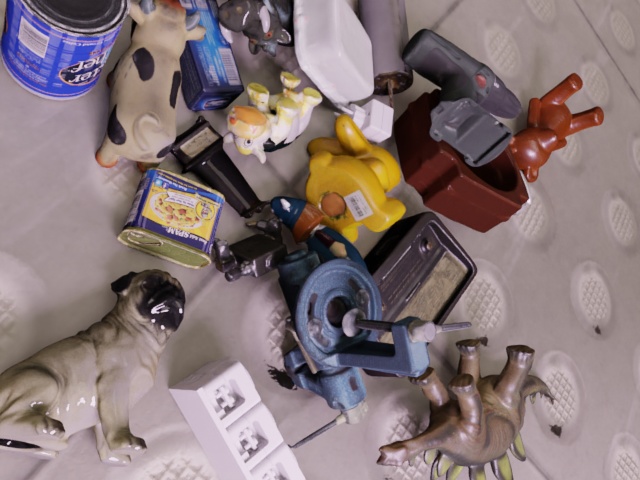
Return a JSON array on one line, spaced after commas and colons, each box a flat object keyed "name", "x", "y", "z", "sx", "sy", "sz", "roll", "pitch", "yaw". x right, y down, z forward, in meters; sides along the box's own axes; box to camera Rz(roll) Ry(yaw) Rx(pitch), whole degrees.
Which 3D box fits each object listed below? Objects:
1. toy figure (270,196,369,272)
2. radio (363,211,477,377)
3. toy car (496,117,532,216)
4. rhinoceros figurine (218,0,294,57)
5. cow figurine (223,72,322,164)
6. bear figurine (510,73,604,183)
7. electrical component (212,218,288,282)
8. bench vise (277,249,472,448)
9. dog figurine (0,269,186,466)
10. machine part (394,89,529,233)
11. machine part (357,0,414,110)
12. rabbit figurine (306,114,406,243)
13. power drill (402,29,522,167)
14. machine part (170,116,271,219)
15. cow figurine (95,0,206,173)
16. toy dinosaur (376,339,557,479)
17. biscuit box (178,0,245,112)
[{"name": "toy figure", "x": -0.003, "y": -0.001, "z": 0.686, "sx": 0.154, "sy": 0.064, "sz": 0.058, "roll": 50, "pitch": 38, "yaw": 7}, {"name": "radio", "x": 0.118, "y": 0.070, "z": 0.764, "sx": 0.131, "sy": 0.073, "sz": 0.229, "roll": 52, "pitch": 56, "yaw": -12}, {"name": "toy car", "x": 0.315, "y": -0.139, "z": 0.961, "sx": 0.073, "sy": 0.056, "sz": 0.201, "roll": -24, "pitch": 92, "yaw": -35}, {"name": "rhinoceros figurine", "x": -0.074, "y": -0.293, "z": 0.699, "sx": 0.190, "sy": 0.073, "sz": 0.112, "roll": -39, "pitch": 122, "yaw": -67}, {"name": "cow figurine", "x": -0.069, "y": -0.143, "z": 0.672, "sx": 0.068, "sy": 0.098, "sz": 0.167, "roll": 35, "pitch": 38, "yaw": 9}, {"name": "bear figurine", "x": 0.434, "y": -0.208, "z": 1.018, "sx": 0.120, "sy": 0.132, "sz": 0.196, "roll": 52, "pitch": 50, "yaw": -8}, {"name": "electrical component", "x": -0.085, "y": 0.010, "z": 0.652, "sx": 0.102, "sy": 0.078, "sz": 0.045, "roll": -22, "pitch": 116, "yaw": -30}, {"name": "bench vise", "x": 0.036, "y": 0.115, "z": 0.591, "sx": 0.129, "sy": 0.241, "sz": 0.223, "roll": -11, "pitch": 92, "yaw": -37}, {"name": "dog figurine", "x": -0.228, "y": 0.107, "z": 0.523, "sx": 0.172, "sy": 0.121, "sz": 0.190, "roll": 23, "pitch": 52, "yaw": -31}, {"name": "machine part", "x": 0.217, "y": -0.122, "z": 0.839, "sx": 0.201, "sy": 0.087, "sz": 0.201, "roll": 21, "pitch": 45, "yaw": -29}, {"name": "machine part", "x": 0.103, "y": -0.322, "z": 0.855, "sx": 0.079, "sy": 0.079, "sz": 0.243, "roll": 2, "pitch": 77, "yaw": -33}, {"name": "rabbit figurine", "x": 0.049, "y": -0.087, "z": 0.755, "sx": 0.162, "sy": 0.122, "sz": 0.173, "roll": 54, "pitch": 41, "yaw": 0}, {"name": "power drill", "x": 0.224, "y": -0.202, "z": 0.784, "sx": 0.232, "sy": 0.086, "sz": 0.207, "roll": 30, "pitch": 46, "yaw": -19}, {"name": "machine part", "x": -0.122, "y": -0.083, "z": 0.668, "sx": 0.138, "sy": 0.039, "sz": 0.084, "roll": 47, "pitch": 49, "yaw": -13}, {"name": "cow figurine", "x": -0.189, "y": -0.181, "z": 0.593, "sx": 0.085, "sy": 0.127, "sz": 0.195, "roll": 13, "pitch": 74, "yaw": -34}, {"name": "toy dinosaur", "x": 0.241, "y": 0.245, "z": 0.772, "sx": 0.471, "sy": 0.105, "sz": 0.198, "roll": -7, "pitch": 100, "yaw": -42}, {"name": "biscuit box", "x": -0.159, "y": -0.265, "z": 0.673, "sx": 0.059, "sy": 0.063, "sz": 0.202, "roll": -16, "pitch": 88, "yaw": -36}]
